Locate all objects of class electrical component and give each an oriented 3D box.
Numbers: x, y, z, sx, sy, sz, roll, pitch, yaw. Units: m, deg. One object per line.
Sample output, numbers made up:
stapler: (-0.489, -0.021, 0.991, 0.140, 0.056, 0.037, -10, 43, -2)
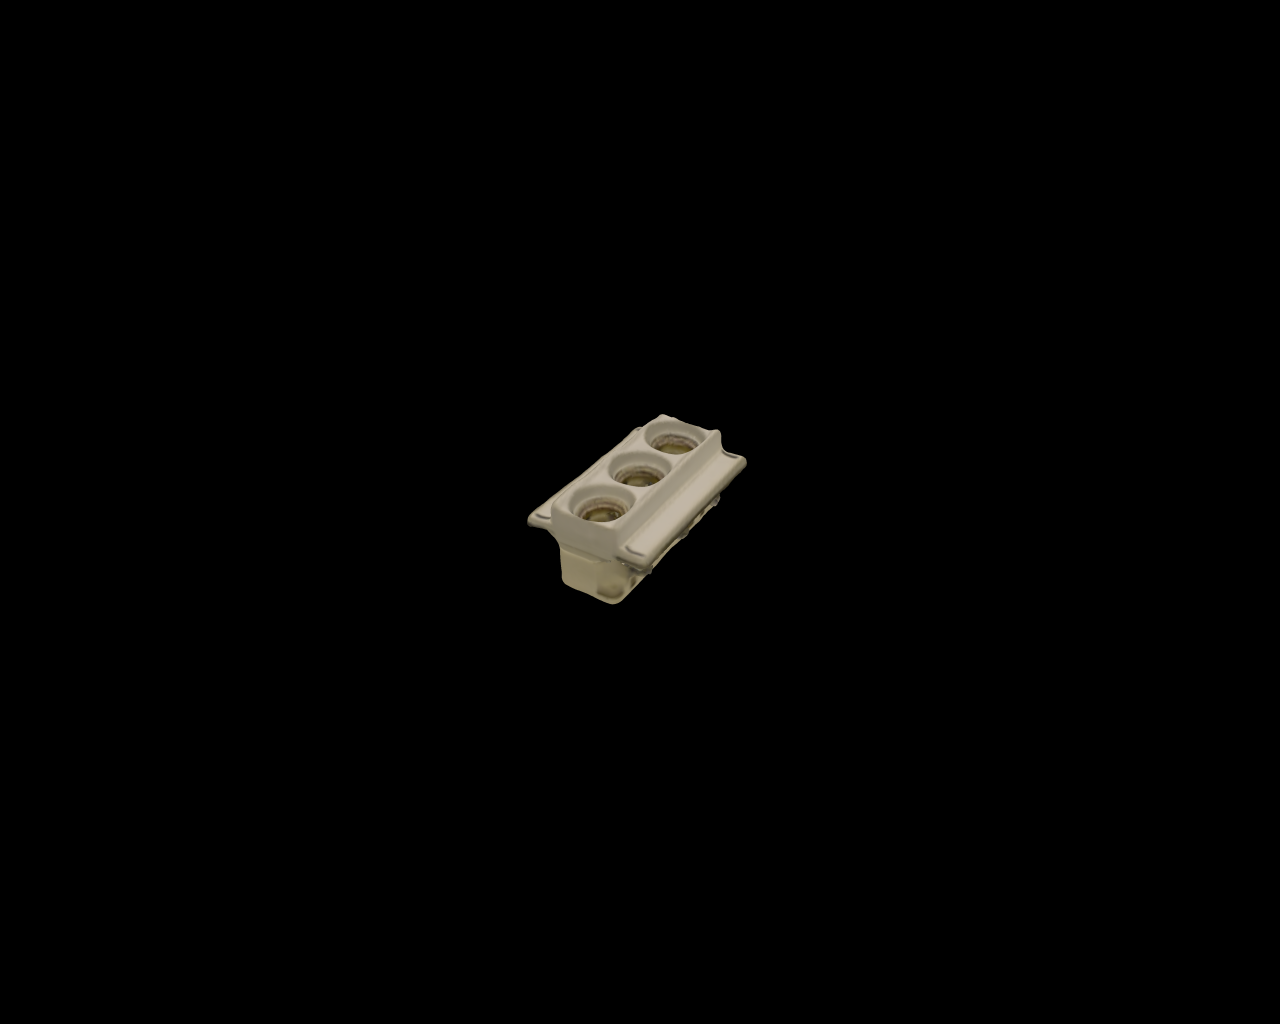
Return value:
electrical component: (0.001, -0.003, 0.650, 0.079, 0.063, 0.121, 20, 41, 25)
